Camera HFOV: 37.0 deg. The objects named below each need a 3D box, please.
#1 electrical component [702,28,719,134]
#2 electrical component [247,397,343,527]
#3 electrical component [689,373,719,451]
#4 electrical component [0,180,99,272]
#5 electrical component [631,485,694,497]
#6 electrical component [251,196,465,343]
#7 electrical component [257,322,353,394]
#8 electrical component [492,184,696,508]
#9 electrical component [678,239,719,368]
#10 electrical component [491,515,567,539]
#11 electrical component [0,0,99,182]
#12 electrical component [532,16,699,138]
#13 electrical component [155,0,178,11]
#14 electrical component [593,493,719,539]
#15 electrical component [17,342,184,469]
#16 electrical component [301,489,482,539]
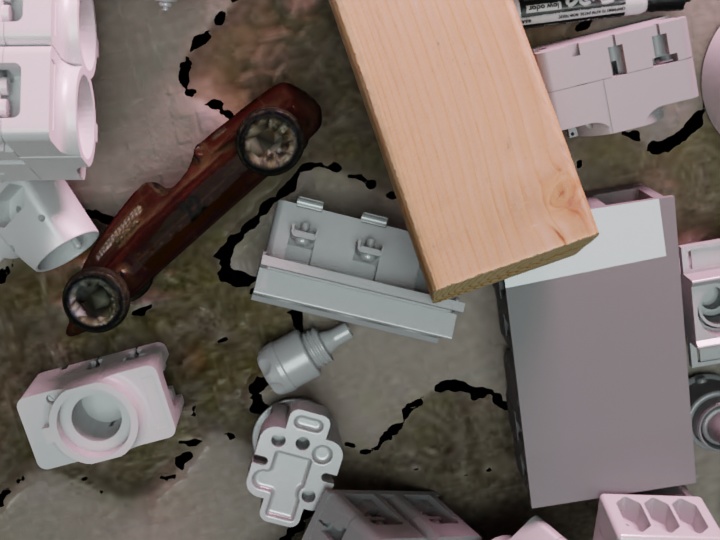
[{"bbox_3d":[0.270,-0.115,0.649,0.108,0.060,0.108,-1,105,-3],"label":"electrical component"},{"bbox_3d":[-0.042,0.117,0.696,0.058,0.057,0.078,16,103,-7],"label":"electrical component"},{"bbox_3d":[0.233,0.098,0.701,0.048,0.062,0.048,-1,104,-2],"label":"electrical component"},{"bbox_3d":[-0.208,-0.033,0.654,0.079,0.043,0.077,-38,83,32],"label":"electrical component"},{"bbox_3d":[0.203,0.173,0.722,0.058,0.057,0.078,-12,105,1],"label":"electrical component"},{"bbox_3d":[0.000,0.000,0.664,0.121,0.079,0.063,14,81,-6],"label":"electrical component"},{"bbox_3d":[-0.034,0.053,0.692,0.061,0.035,0.035,-29,104,2],"label":"electrical component"},{"bbox_3d":[0.146,0.046,0.685,0.105,0.060,0.186,-9,104,0],"label":"electrical component"},{"bbox_3d":[0.261,0.010,0.679,0.121,0.063,0.078,-10,105,0],"label":"electrical component"},{"bbox_3d":[0.075,0.257,0.691,0.186,0.060,0.105,-41,136,-13],"label":"electrical component"},{"bbox_3d":[-0.179,-0.131,0.584,0.062,0.089,0.150,-1,81,-3],"label":"electrical component"},{"bbox_3d":[0.151,-0.115,0.649,0.089,0.050,0.055,-14,104,1],"label":"electrical component"},{"bbox_3d":[-0.108,-0.197,0.611,0.062,0.061,0.096,4,104,-2],"label":"electrical component"},{"bbox_3d":[0.181,0.184,0.668,0.066,0.047,0.076,2,111,-3],"label":"electrical component"},{"bbox_3d":[-0.164,0.087,0.684,0.089,0.055,0.050,-15,104,1],"label":"electrical component"},{"bbox_3d":[-0.005,0.239,0.701,0.105,0.060,0.186,13,107,-45],"label":"electrical component"}]
